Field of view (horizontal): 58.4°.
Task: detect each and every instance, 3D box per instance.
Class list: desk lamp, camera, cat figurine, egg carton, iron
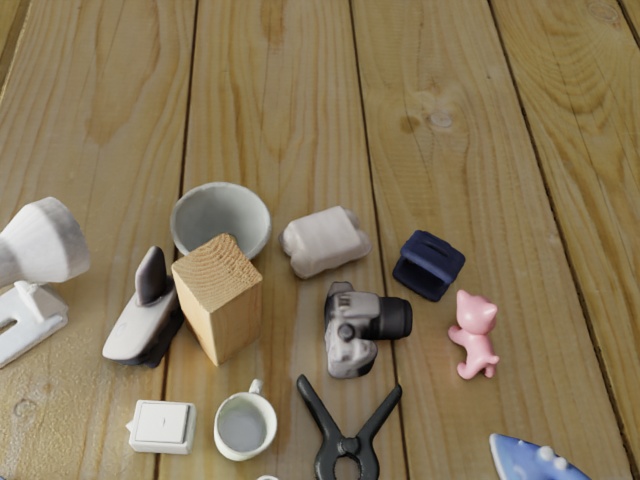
[{"bbox_3d":[-0.425,0.059,0.815,0.117,0.213,0.203,42,63,17],"label":"desk lamp"},{"bbox_3d":[0.078,0.135,0.904,0.137,0.101,0.143,1,59,-7],"label":"camera"},{"bbox_3d":[0.254,0.145,0.912,0.067,0.118,0.127,-7,61,-11],"label":"cat figurine"},{"bbox_3d":[0.009,0.004,0.991,0.150,0.069,0.107,-20,64,-18],"label":"egg carton"},{"bbox_3d":[0.350,0.359,0.784,0.119,0.141,0.258,-34,69,-24],"label":"iron"}]

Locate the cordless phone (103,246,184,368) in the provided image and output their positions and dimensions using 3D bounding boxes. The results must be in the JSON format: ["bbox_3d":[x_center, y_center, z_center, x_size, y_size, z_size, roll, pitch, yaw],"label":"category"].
[{"bbox_3d":[-0.261,0.096,0.832,0.094,0.185,0.147,17,59,3],"label":"cordless phone"}]

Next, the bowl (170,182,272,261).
[{"bbox_3d":[-0.167,-0.012,0.973,0.167,0.075,0.167,3,59,-6],"label":"bowl"}]

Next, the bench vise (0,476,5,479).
[{"bbox_3d":[-0.389,0.345,0.646,0.207,0.220,0.122,37,62,14],"label":"bench vise"}]

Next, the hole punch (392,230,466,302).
[{"bbox_3d":[0.190,0.032,0.986,0.108,0.091,0.101,31,60,11],"label":"hole punch"}]
